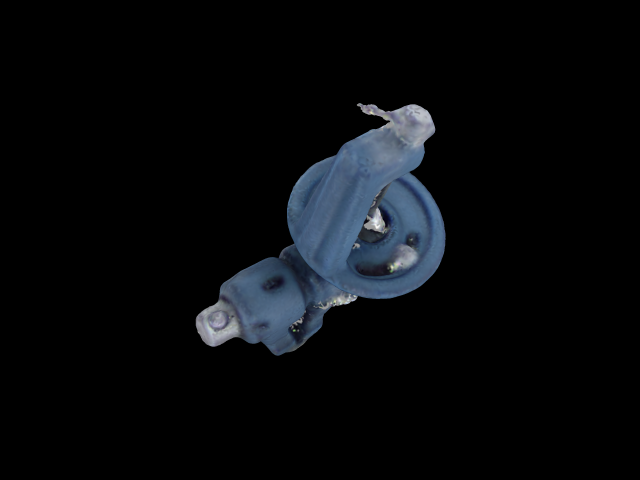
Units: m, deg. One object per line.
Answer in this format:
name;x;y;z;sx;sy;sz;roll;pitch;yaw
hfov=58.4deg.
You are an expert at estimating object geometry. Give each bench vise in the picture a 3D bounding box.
bench vise;0.013;0.008;0.398;0.121;0.220;0.208;36;74;12
